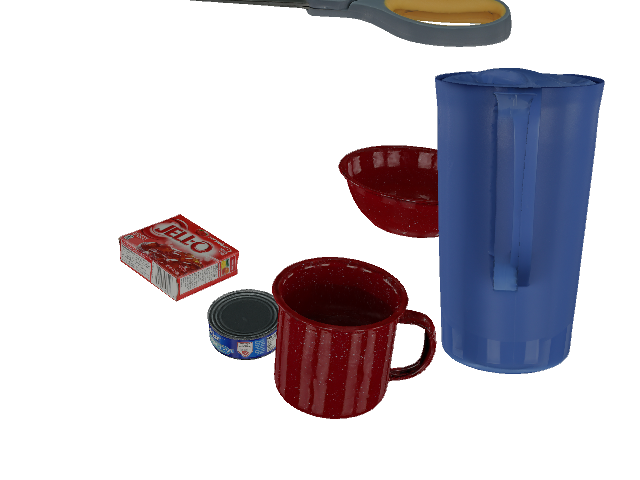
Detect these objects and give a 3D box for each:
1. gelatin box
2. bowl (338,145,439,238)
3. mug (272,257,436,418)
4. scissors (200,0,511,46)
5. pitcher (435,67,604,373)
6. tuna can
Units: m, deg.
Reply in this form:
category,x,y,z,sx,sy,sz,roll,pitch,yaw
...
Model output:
category,x,y,z,sx,sy,sz,roll,pitch,yaw
gelatin box,-0.131,0.013,0.984,0.073,0.030,0.089,-23,41,-39
bowl,0.097,-0.045,1.088,0.162,0.055,0.162,4,24,-2
mug,0.022,0.070,0.745,0.117,0.081,0.093,4,29,-2
scissors,0.016,-0.146,0.616,0.202,0.016,0.096,15,42,21
pitcher,0.155,-0.017,0.870,0.149,0.243,0.145,-9,17,-33
tuna can,-0.082,0.093,1.188,0.086,0.034,0.086,0,36,0
